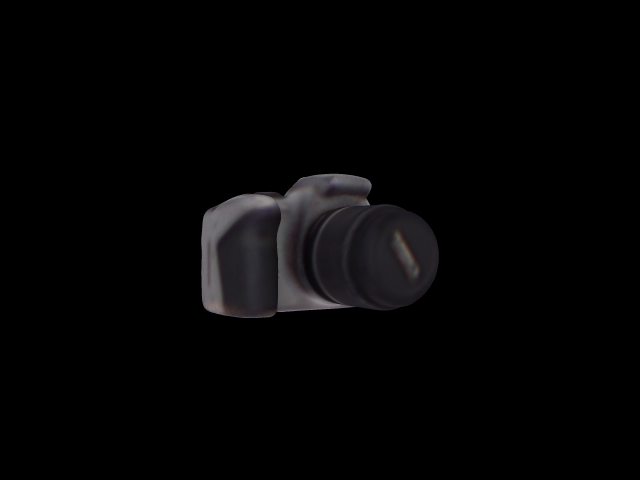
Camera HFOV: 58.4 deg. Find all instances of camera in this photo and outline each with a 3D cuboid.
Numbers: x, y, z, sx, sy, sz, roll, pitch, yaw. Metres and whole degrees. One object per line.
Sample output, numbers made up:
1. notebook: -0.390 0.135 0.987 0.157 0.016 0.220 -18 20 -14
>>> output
1. camera: 0.004 0.001 0.400 0.144 0.101 0.136 0 0 -31
